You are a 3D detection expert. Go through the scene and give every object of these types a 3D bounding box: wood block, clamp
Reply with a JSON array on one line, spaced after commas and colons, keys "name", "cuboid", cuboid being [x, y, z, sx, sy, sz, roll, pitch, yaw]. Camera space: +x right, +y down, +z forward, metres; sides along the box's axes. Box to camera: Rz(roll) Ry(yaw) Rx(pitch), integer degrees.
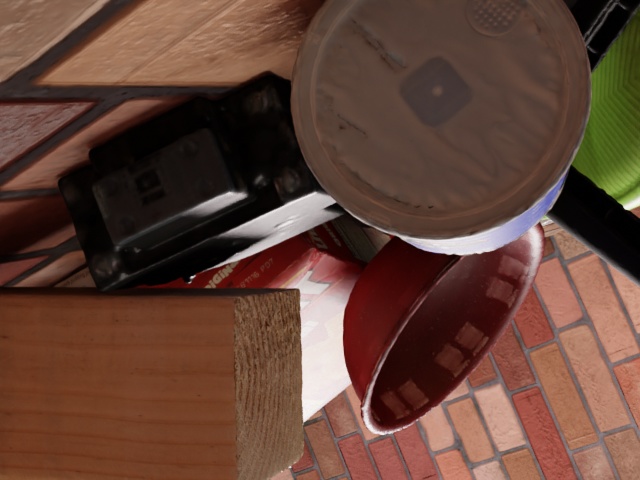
[{"name": "wood block", "cuboid": [-0.120, 0.069, 0.531, 0.206, 0.090, 0.090, -1, -179, 18]}, {"name": "clamp", "cuboid": [0.107, -0.039, 0.535, 0.036, 0.164, 0.210, -7, 175, -33]}]

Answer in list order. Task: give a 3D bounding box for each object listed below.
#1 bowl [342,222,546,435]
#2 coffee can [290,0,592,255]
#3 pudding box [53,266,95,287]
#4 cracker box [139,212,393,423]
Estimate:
[{"name": "bowl", "cuboid": [0.065, 0.039, 0.651, 0.161, 0.055, 0.162, -36, 149, -26]}, {"name": "coffee can", "cuboid": [0.052, -0.047, 0.430, 0.103, 0.103, 0.140, -23, 173, 9]}, {"name": "pudding box", "cuboid": [-0.116, 0.027, 0.717, 0.114, 0.039, 0.089, -29, 168, 36]}, {"name": "cracker box", "cuboid": [-0.030, 0.053, 0.694, 0.164, 0.072, 0.213, -41, 154, 13]}]
